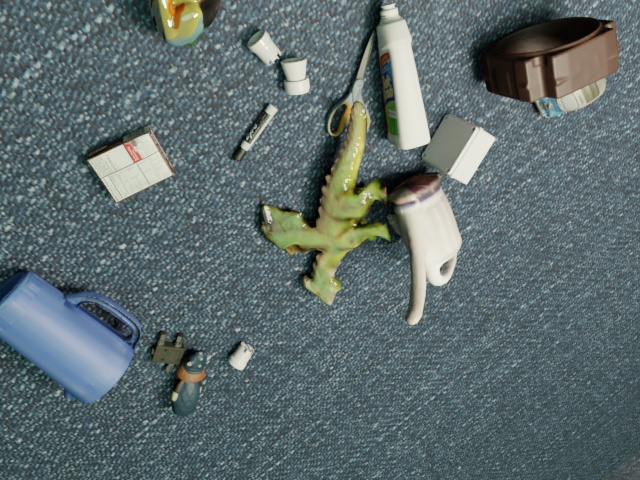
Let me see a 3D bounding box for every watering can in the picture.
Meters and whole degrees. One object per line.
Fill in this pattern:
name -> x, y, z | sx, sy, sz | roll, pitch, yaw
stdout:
watering can -> 0.203, -0.005, 1.005 | 0.103, 0.353, 0.222 | -16, 105, 32

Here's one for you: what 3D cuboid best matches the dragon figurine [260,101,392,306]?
dragon figurine -> 0.003, -0.050, 0.998 | 0.243, 0.124, 0.402 | -15, 118, -4
